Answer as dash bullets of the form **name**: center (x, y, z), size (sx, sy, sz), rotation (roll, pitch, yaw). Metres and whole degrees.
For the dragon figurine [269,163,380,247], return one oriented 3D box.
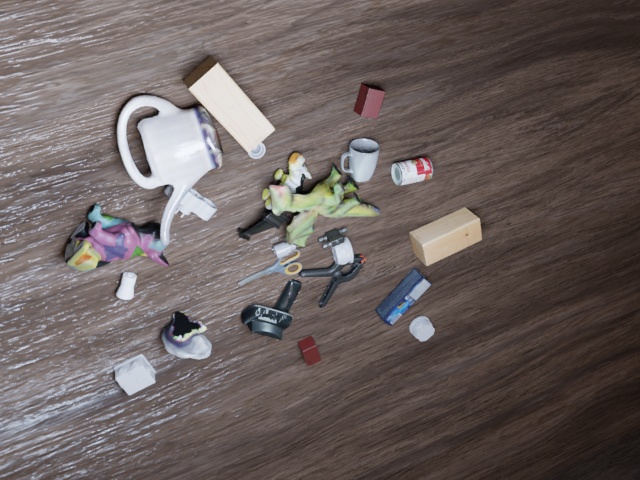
- **dragon figurine**: center (0.004, -0.071, 1.418), size (0.241, 0.124, 0.405), rotation (-39, 145, 12)

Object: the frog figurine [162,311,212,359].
- **frog figurine**: center (-0.380, 0.301, 1.477), size (0.137, 0.125, 0.155), rotation (9, 130, 9)

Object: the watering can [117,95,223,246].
- **watering can**: center (-0.334, -0.175, 1.210), size (0.225, 0.105, 0.343), rotation (-18, 106, -11)
